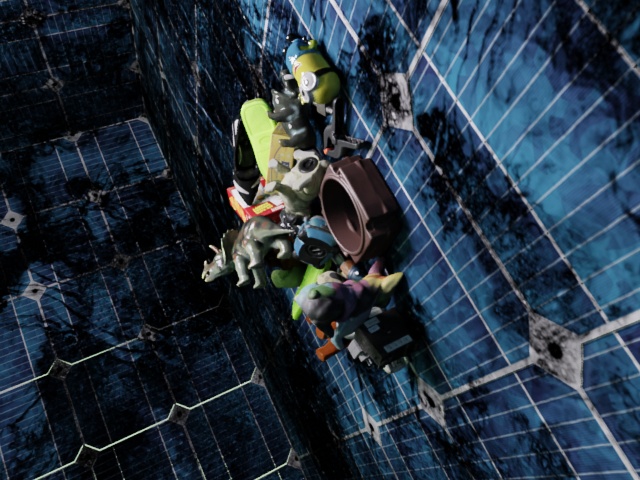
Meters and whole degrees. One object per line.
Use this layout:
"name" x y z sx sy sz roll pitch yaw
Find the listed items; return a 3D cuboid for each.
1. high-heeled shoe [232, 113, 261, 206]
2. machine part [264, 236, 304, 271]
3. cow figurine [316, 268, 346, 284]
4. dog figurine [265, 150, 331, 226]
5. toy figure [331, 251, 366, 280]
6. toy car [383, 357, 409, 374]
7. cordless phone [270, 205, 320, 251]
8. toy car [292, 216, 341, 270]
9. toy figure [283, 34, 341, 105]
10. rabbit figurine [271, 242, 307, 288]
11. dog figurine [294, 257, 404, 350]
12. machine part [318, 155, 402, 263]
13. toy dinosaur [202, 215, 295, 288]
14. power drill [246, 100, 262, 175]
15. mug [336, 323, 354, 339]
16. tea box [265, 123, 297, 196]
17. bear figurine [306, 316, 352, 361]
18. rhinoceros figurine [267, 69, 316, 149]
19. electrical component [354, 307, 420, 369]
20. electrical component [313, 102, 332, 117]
"high-heeled shoe" -0.203 -0.225 1.509 0.145 0.086 0.248 164 97 -75
"machine part" -0.102 0.011 1.587 0.179 0.179 0.056 53 155 37
"cow figurine" 0.039 0.127 1.394 0.127 0.085 0.194 62 -172 21
"dog figurine" -0.027 -0.115 1.312 0.190 0.173 0.121 53 -137 -49
"toy figure" 0.068 0.055 1.359 0.057 0.064 0.155 -56 49 35
"toy car" 0.144 0.225 1.305 0.202 0.073 0.056 63 162 16
"cordless phone" -0.078 -0.016 1.477 0.088 0.184 0.147 25 -154 -53
"toy car" -0.003 -0.004 1.335 0.161 0.109 0.103 118 173 -54
"toy figure" -0.019 -0.368 1.150 0.082 0.089 0.180 78 171 -59
"rabbit figurine" -0.092 0.060 1.670 0.159 0.121 0.170 8 120 59
"dog figurine" 0.074 0.115 1.175 0.109 0.219 0.191 41 171 49
"machine part" 0.080 -0.065 1.177 0.201 0.087 0.201 64 159 19
"toy dinosaur" -0.179 0.007 1.456 0.405 0.131 0.192 -43 61 41
"power drill" -0.172 -0.281 1.612 0.208 0.086 0.231 42 146 43
"mug" 0.105 0.223 1.396 0.107 0.081 0.109 -34 72 60
"tea box" -0.096 -0.208 1.403 0.098 0.068 0.169 -74 -4 -60
"bear figurine" 0.008 0.247 1.597 0.196 0.132 0.120 37 135 45
"rhinoceros figurine" -0.064 -0.306 1.268 0.073 0.112 0.190 -22 -83 -69
"electrical component" 0.146 0.216 1.234 0.134 0.115 0.058 53 150 37
"electrical component" 0.009 -0.314 1.208 0.094 0.021 0.063 44 147 51
